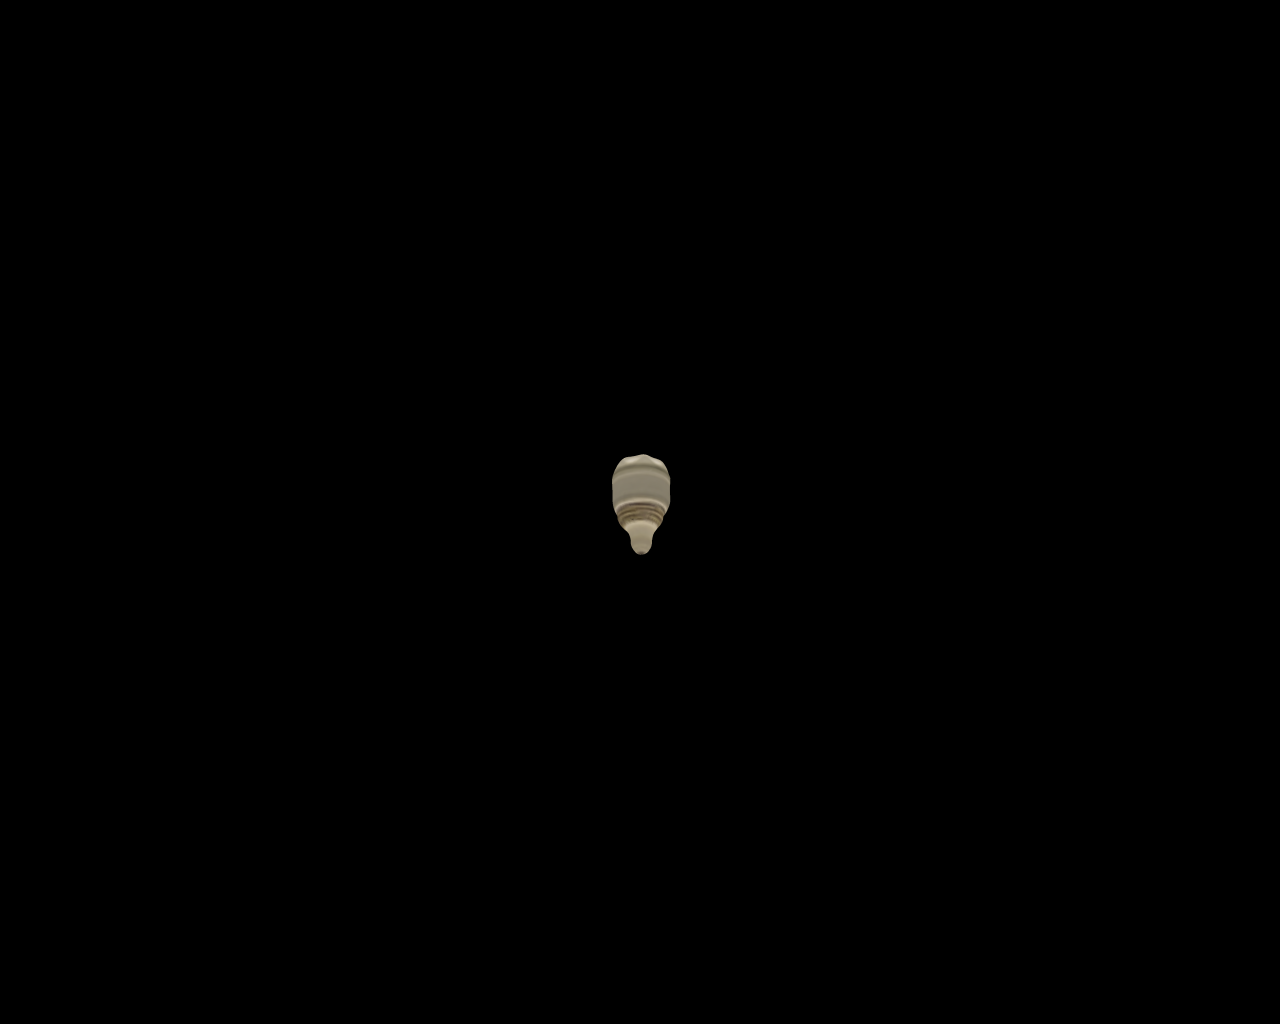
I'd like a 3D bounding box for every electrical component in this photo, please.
[{"bbox_3d":[0.001,-0.003,0.650,0.035,0.061,0.035,0,-26,0],"label":"electrical component"}]
